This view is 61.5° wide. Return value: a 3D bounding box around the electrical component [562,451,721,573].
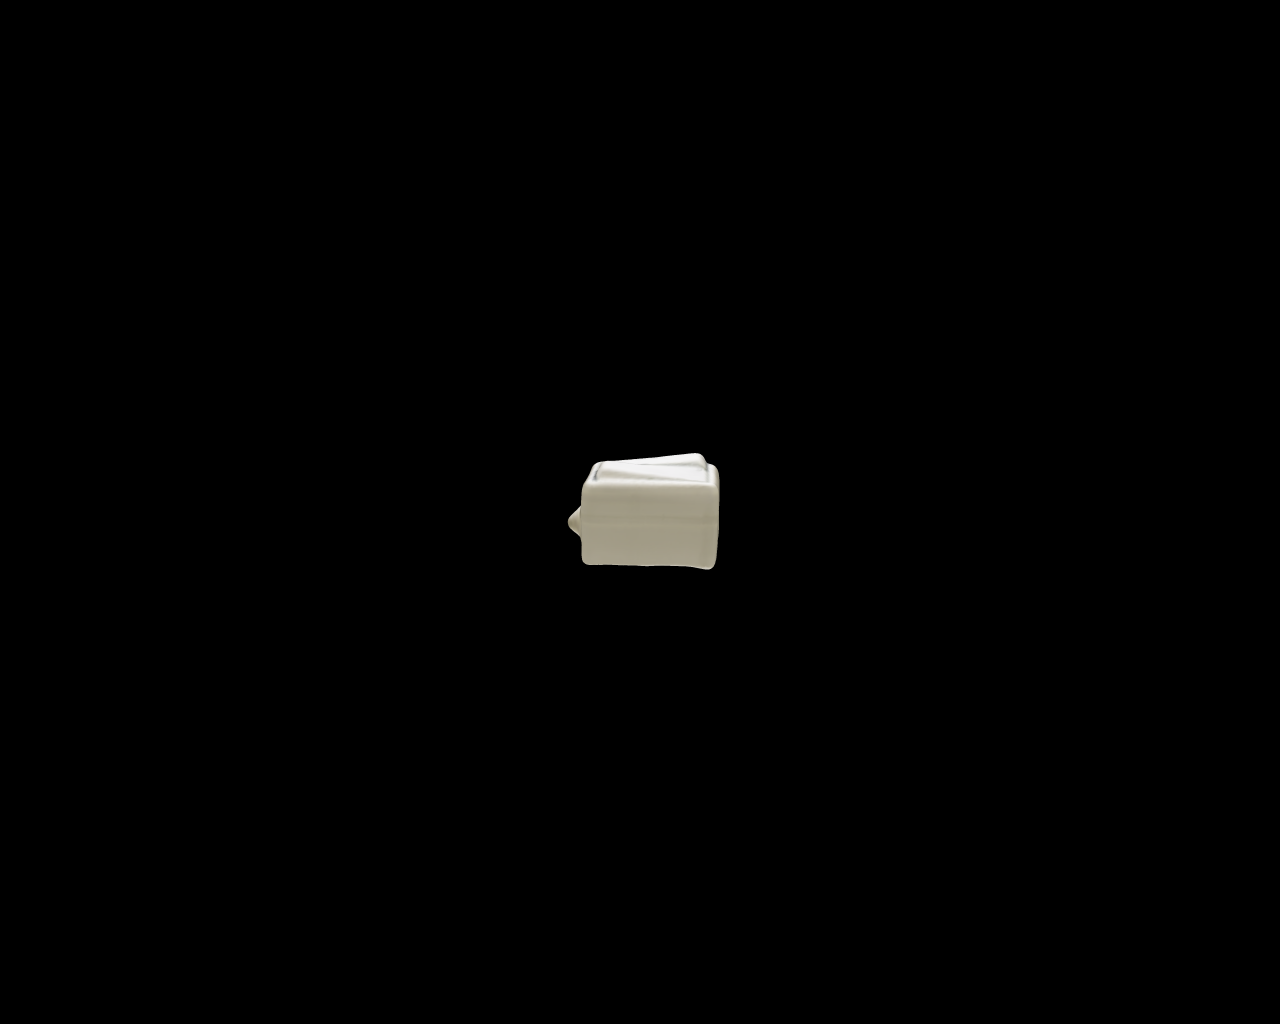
[{"bbox_3d":[0.001,-0.003,0.650,0.096,0.061,0.062,1,16,5],"label":"electrical component"}]
